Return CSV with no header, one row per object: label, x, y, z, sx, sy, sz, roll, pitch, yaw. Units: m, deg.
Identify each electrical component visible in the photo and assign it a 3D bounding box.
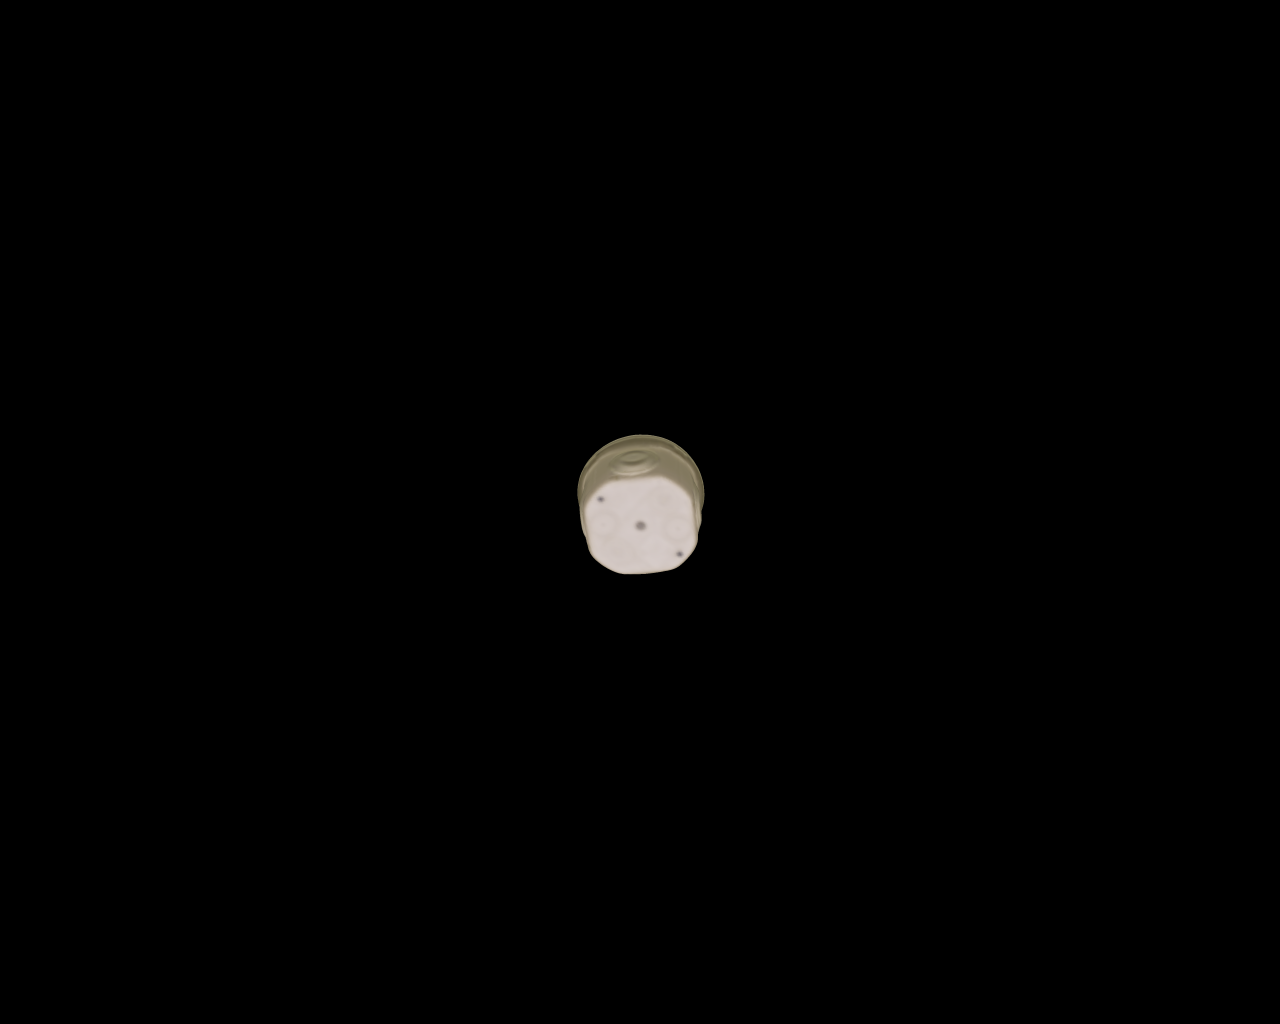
electrical component,0.001,-0.003,0.650,0.080,0.080,0.051,0,27,0
